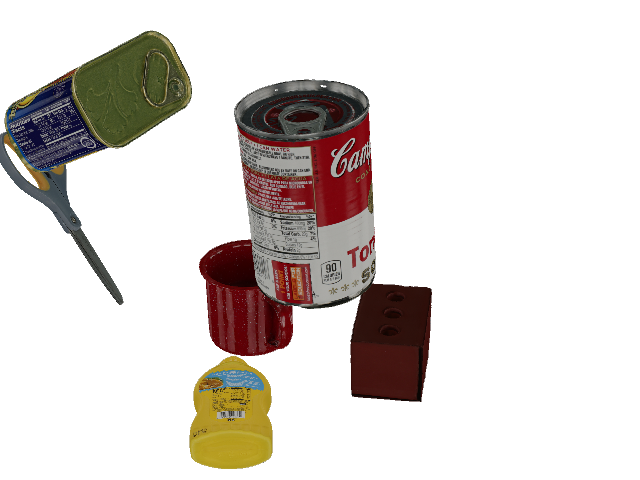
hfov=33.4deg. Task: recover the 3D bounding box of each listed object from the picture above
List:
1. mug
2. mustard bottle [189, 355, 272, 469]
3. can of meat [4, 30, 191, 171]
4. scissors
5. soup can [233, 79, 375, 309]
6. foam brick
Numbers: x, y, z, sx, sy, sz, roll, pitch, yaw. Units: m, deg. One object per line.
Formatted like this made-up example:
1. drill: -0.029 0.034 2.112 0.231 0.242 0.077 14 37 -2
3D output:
1. mug: -0.061 0.061 1.014 0.093 0.081 0.117 -20 35 -31
2. mustard bottle: -0.108 0.199 1.306 0.096 0.058 0.191 -3 27 -3
3. can of meat: -0.152 -0.093 0.723 0.084 0.057 0.101 -14 19 38
4. scissors: -0.250 -0.034 1.068 0.016 0.201 0.096 -26 27 22
5. soup can: -0.006 -0.024 0.557 0.068 0.102 0.068 -3 31 2
6. foam brick: 0.053 0.074 0.783 0.053 0.051 0.078 3 31 9
